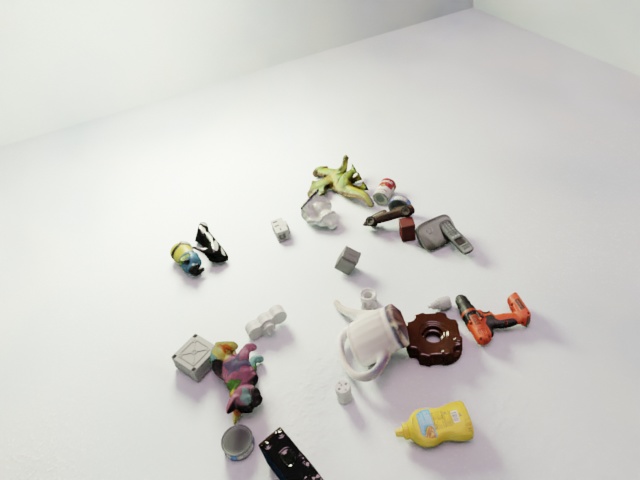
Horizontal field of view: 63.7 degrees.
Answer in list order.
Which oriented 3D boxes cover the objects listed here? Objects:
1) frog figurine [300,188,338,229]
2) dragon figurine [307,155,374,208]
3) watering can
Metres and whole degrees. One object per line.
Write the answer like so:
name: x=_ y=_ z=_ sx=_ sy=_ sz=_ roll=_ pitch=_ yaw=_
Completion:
frog figurine: x=0.006 y=-0.102 z=2.035 sx=0.160 sy=0.120 sz=0.140 roll=43 pitch=45 yaw=2
dragon figurine: x=0.065 y=-0.217 z=2.158 sx=0.242 sy=0.120 sz=0.420 roll=-27 pitch=39 yaw=7
watering can: x=0.144 y=0.262 z=1.548 sx=0.223 sy=0.102 sz=0.356 roll=-28 pitch=35 yaw=11
